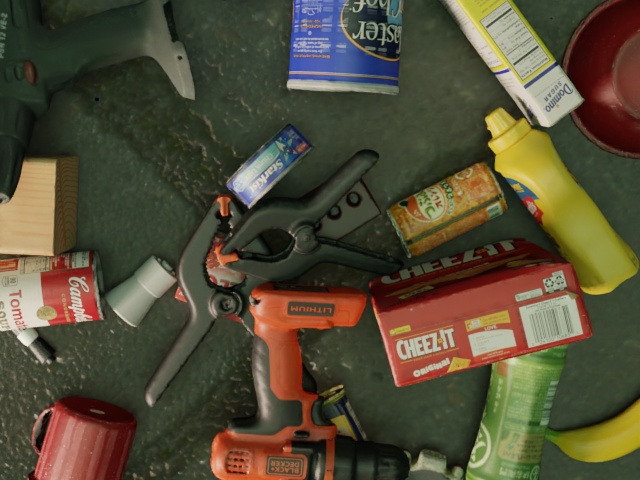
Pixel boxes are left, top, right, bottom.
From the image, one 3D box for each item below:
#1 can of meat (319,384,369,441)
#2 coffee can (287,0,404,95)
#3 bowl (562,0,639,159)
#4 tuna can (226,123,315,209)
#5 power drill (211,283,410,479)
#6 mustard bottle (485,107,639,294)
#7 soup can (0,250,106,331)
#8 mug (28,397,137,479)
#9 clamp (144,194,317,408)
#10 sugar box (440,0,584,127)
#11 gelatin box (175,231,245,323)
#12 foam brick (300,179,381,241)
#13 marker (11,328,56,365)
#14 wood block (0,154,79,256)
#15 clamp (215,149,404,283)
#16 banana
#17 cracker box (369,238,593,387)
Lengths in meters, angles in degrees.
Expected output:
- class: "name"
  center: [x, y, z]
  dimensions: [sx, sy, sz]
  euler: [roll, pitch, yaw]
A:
- class: "can of meat"
  center: [-0.003, 0.201, 1.037]
  dimensions: [0.102, 0.057, 0.084]
  euler: [-27, 90, 0]
- class: "coffee can"
  center: [0.025, -0.205, 0.969]
  dimensions: [0.103, 0.103, 0.140]
  euler: [3, 97, 0]
- class: "bowl"
  center: [0.311, -0.154, 0.994]
  dimensions: [0.162, 0.055, 0.162]
  euler: [0, 98, 1]
- class: "tuna can"
  center: [-0.047, -0.069, 0.996]
  dimensions: [0.086, 0.086, 0.034]
  euler: [-43, 93, 6]
- class: "power drill"
  center: [-0.002, 0.137, 0.974]
  dimensions: [0.184, 0.057, 0.188]
  euler: [4, 94, -7]
- class: "mustard bottle"
  center: [0.216, -0.041, 0.989]
  dimensions: [0.058, 0.096, 0.191]
  euler: [-36, 95, 5]
- class: "soup can"
  center: [-0.259, 0.048, 1.016]
  dimensions: [0.102, 0.068, 0.068]
  euler: [-6, 97, -7]
- class: "mug"
  center: [-0.235, 0.199, 1.040]
  dimensions: [0.117, 0.093, 0.081]
  euler: [18, 93, 35]
- class: "clamp"
  center: [-0.096, 0.064, 1.005]
  dimensions: [0.164, 0.036, 0.210]
  euler: [-8, 99, -3]
- class: "sugar box"
  center: [0.166, -0.185, 0.974]
  dimensions: [0.048, 0.093, 0.176]
  euler: [-39, 96, 5]
- class: "gelatin box"
  center: [-0.086, 0.037, 1.038]
  dimensions: [0.089, 0.030, 0.073]
  euler: [22, 97, -2]
- class: "foam brick"
  center: [0.013, -0.029, 1.017]
  dimensions: [0.078, 0.051, 0.053]
  euler: [-33, 96, 5]
- class: "marker"
  center: [-0.305, 0.076, 1.052]
  dimensions: [0.020, 0.020, 0.121]
  euler: [-42, 95, 5]
- class: "wood block"
  center: [-0.340, -0.038, 1.003]
  dimensions: [0.206, 0.090, 0.091]
  euler: [3, 96, 1]
- class: "clamp"
  center: [-0.006, 0.001, 0.974]
  dimensions: [0.171, 0.039, 0.120]
  euler: [-23, 101, 1]
- class: "banana"
  center: [0.311, 0.162, 1.043]
  dimensions: [0.198, 0.037, 0.069]
  euler: [-34, 96, 5]
- class: "cracker box"
  center: [0.131, 0.056, 0.944]
  dimensions: [0.164, 0.213, 0.072]
  euler: [-15, 95, 2]
